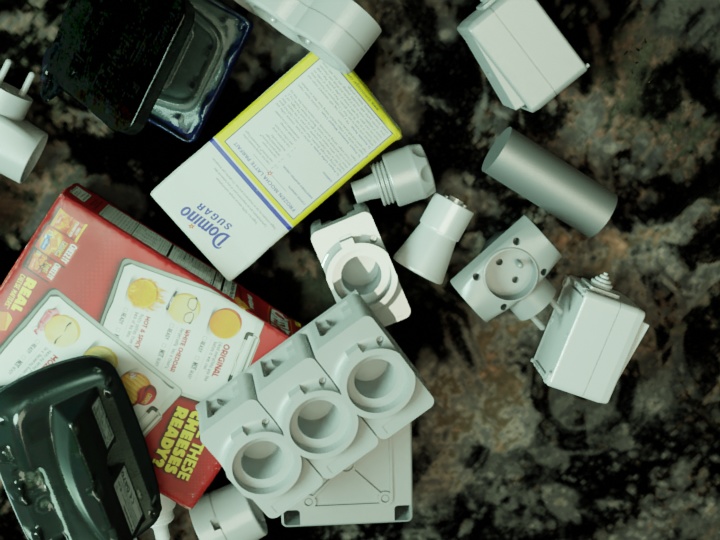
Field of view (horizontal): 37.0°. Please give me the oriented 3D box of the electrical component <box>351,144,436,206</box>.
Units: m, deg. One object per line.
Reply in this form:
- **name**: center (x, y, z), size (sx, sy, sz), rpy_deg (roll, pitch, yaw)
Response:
- **electrical component**: center (0.025, -0.069, 0.830), size (0.062, 0.043, 0.043), rpy_deg (-19, 103, 2)

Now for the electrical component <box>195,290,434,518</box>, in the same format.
- **electrical component**: center (-0.033, 0.100, 0.789), size (0.150, 0.061, 0.089), rpy_deg (-36, 111, 2)

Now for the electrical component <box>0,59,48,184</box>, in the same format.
- **electrical component**: center (-0.270, -0.117, 0.802), size (0.077, 0.044, 0.079), rpy_deg (29, 99, -9)

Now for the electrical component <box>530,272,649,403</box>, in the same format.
- **electrical component**: center (0.186, 0.049, 0.856), size (0.061, 0.061, 0.096), rpy_deg (19, 101, -7)

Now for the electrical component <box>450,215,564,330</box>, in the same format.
- **electrical component**: center (0.124, 0.012, 0.829), size (0.077, 0.044, 0.079), rpy_deg (-42, 101, 7)

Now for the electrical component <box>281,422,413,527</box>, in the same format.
- **electrical component**: center (-0.012, 0.146, 0.870), size (0.109, 0.056, 0.108), rpy_deg (-2, 103, -3)

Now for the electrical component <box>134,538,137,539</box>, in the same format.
- **electrical component**: center (-0.205, 0.240, 0.881), size (0.045, 0.055, 0.045), rpy_deg (-1, 103, -3)

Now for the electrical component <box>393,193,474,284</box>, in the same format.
- **electrical component**: center (0.060, -0.027, 0.843), size (0.044, 0.044, 0.065), rpy_deg (28, 95, -9)

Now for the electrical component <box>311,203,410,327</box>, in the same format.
- **electrical component**: center (0.000, 0.000, 0.838), size (0.050, 0.055, 0.089), rpy_deg (-23, 103, 2)

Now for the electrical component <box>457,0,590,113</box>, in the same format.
- **electrical component**: center (0.113, -0.169, 0.802), size (0.061, 0.061, 0.096), rpy_deg (-39, 102, 6)

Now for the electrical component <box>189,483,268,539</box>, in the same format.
- **electrical component**: center (-0.107, 0.203, 0.879), size (0.047, 0.055, 0.055), rpy_deg (-26, 103, -1)

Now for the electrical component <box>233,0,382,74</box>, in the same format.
- **electrical component**: center (-0.038, -0.205, 0.767), size (0.138, 0.052, 0.073), rpy_deg (37, 90, 21)

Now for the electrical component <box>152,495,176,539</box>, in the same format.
- **electrical component**: center (-0.168, 0.194, 0.884), size (0.035, 0.035, 0.061), rpy_deg (-9, 106, -1)
